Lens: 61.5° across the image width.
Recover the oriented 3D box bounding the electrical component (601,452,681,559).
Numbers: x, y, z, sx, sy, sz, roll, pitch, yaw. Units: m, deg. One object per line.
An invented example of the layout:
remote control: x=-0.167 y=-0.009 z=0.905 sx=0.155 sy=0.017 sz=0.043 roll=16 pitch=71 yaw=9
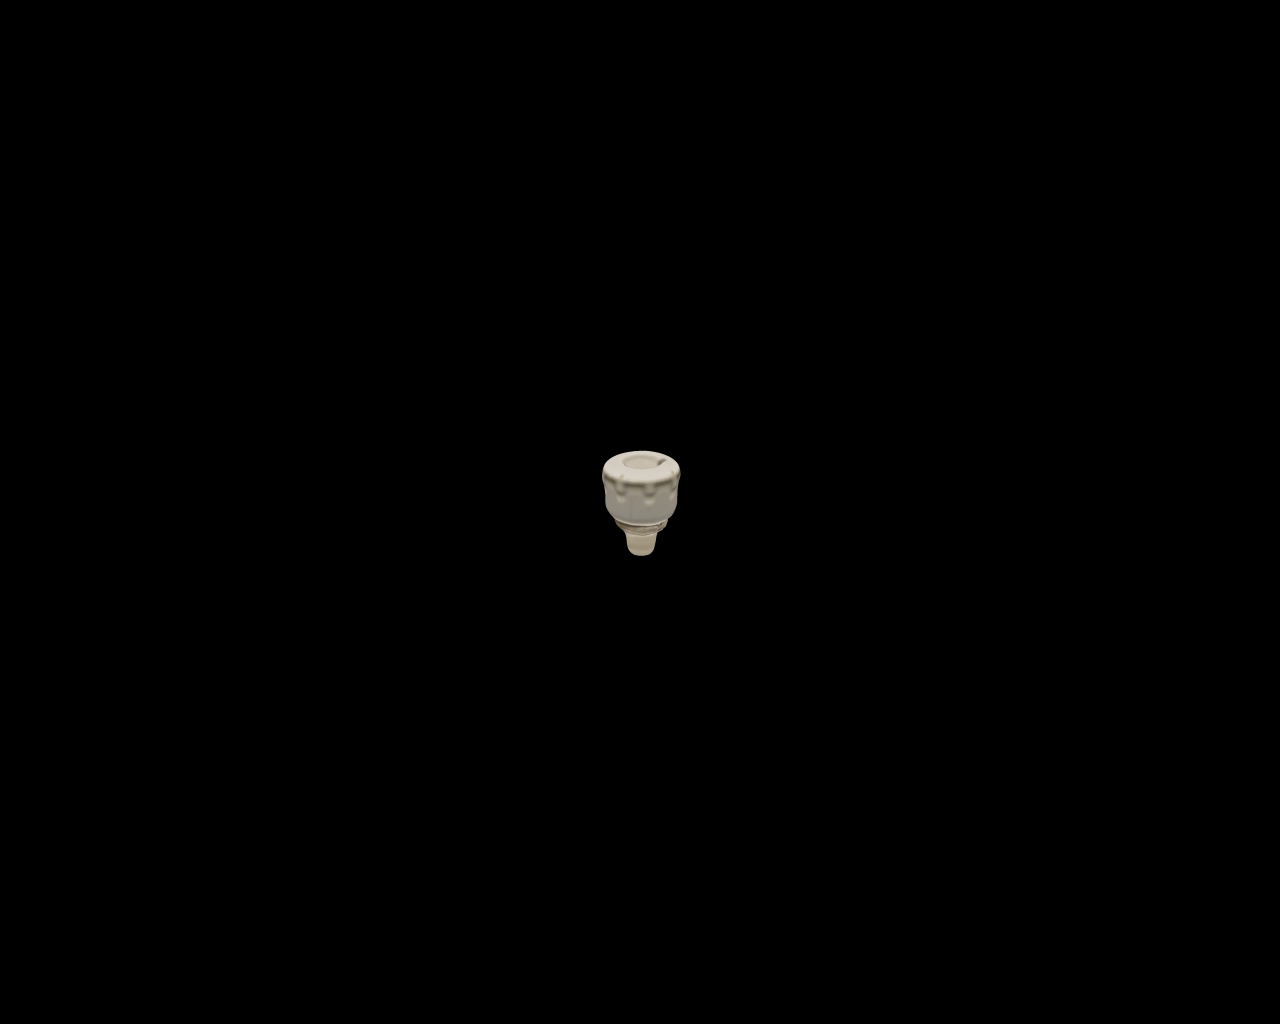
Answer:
electrical component: x=0.001 y=-0.003 z=0.650 sx=0.048 sy=0.062 sz=0.048 roll=0 pitch=24 yaw=0
